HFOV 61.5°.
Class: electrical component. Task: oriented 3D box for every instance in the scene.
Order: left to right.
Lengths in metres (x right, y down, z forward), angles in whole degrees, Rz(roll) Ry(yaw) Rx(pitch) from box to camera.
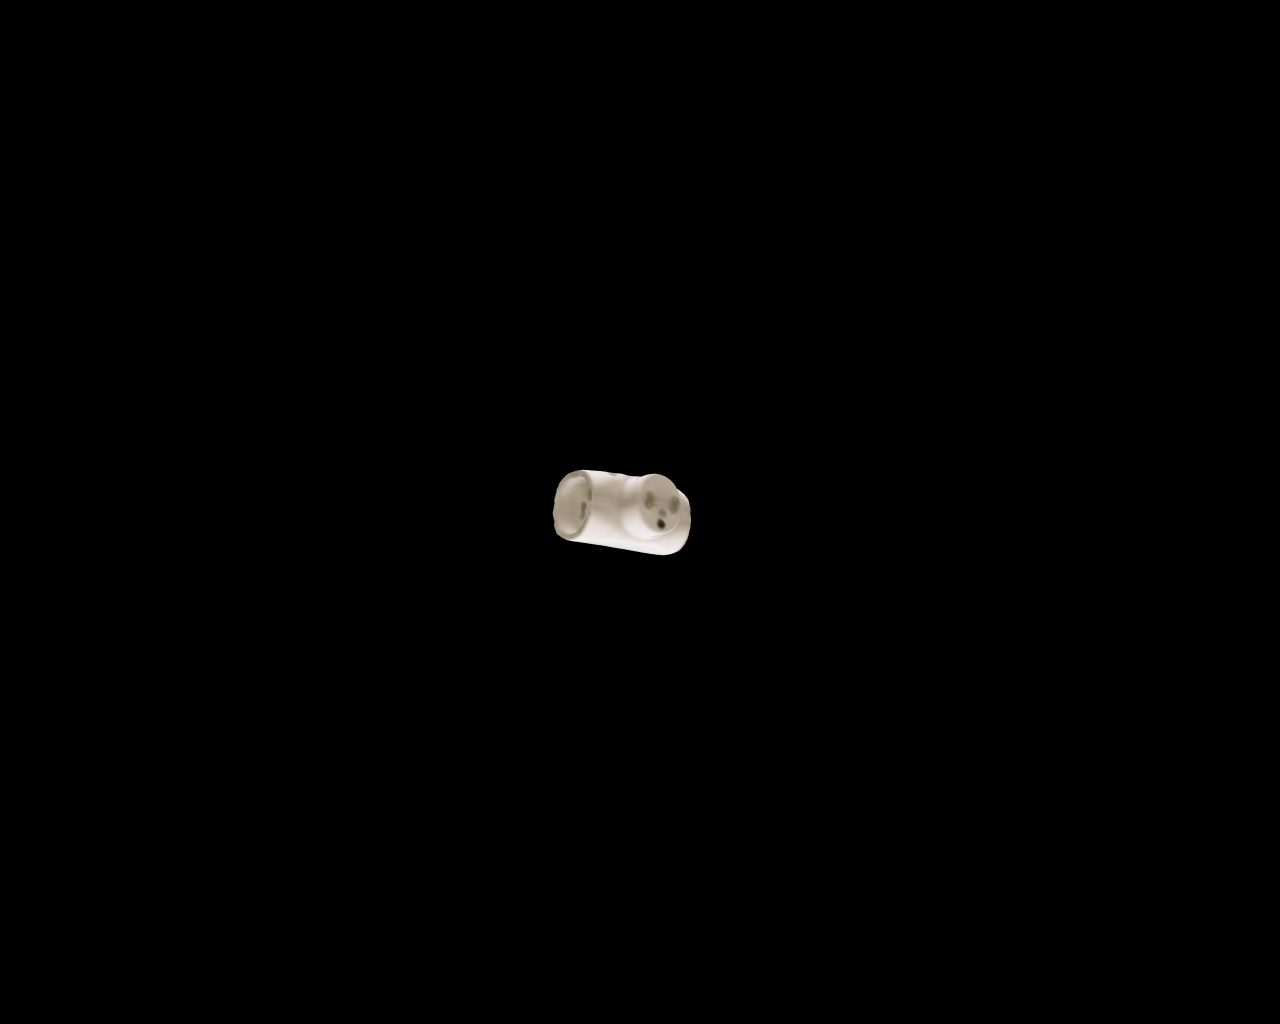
[{"bbox_3d":[0.001,-0.003,0.650,0.077,0.044,0.079,11,-17,-37],"label":"electrical component"}]
